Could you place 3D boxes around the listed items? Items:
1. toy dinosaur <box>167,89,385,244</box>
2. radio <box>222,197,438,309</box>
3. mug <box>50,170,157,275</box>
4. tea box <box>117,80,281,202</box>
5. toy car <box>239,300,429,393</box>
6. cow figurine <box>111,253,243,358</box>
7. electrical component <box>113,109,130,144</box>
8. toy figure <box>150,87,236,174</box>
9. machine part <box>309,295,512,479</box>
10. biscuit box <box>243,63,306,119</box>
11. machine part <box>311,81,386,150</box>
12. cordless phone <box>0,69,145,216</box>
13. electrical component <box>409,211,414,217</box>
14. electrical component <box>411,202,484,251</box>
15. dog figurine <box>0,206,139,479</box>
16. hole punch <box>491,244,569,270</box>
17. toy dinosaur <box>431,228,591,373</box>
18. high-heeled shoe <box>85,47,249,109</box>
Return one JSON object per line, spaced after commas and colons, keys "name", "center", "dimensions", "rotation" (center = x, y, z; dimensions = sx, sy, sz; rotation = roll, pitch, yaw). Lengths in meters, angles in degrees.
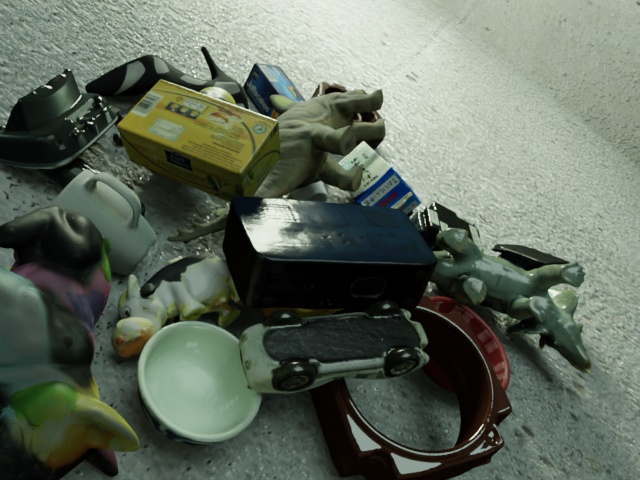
{"name": "toy dinosaur", "center": [-0.033, -0.130, 0.789], "dimensions": [0.199, 0.104, 0.471], "rotation": [8, 37, 23]}
{"name": "radio", "center": [0.012, 0.016, 0.624], "dimensions": [0.229, 0.073, 0.131], "rotation": [2, 33, -21]}
{"name": "mug", "center": [-0.229, -0.020, 0.582], "dimensions": [0.107, 0.109, 0.081], "rotation": [41, 30, -18]}
{"name": "tea box", "center": [-0.144, -0.120, 0.657], "dimensions": [0.170, 0.068, 0.098], "rotation": [24, 59, 12]}
{"name": "toy car", "center": [0.019, 0.109, 0.548], "dimensions": [0.202, 0.056, 0.073], "rotation": [-2, 50, -22]}
{"name": "cow figurine", "center": [-0.159, 0.060, 0.578], "dimensions": [0.098, 0.068, 0.167], "rotation": [46, 34, 20]}
{"name": "electrical component", "center": [-0.262, -0.162, 0.769], "dimensions": [0.063, 0.021, 0.094], "rotation": [47, 38, 12]}
{"name": "toy figure", "center": [-0.177, -0.157, 0.776], "dimensions": [0.082, 0.089, 0.180], "rotation": [34, 38, -1]}
{"name": "machine part", "center": [0.098, 0.169, 0.615], "dimensions": [0.201, 0.087, 0.201], "rotation": [-8, 54, -20]}
{"name": "biscuit box", "center": [-0.063, -0.235, 0.981], "dimensions": [0.059, 0.062, 0.203], "rotation": [-9, 56, -44]}
{"name": "machine part", "center": [0.053, -0.246, 1.096], "dimensions": [0.179, 0.056, 0.179], "rotation": [24, 38, -20]}
{"name": "cordless phone", "center": [-0.280, -0.105, 0.664], "dimensions": [0.184, 0.089, 0.147], "rotation": [39, 33, -17]}
{"name": "electrical component", "center": [0.126, -0.070, 0.951], "dimensions": [0.048, 0.075, 0.119], "rotation": [26, 41, -17]}
{"name": "electrical component", "center": [0.229, -0.005, 0.981], "dimensions": [0.134, 0.058, 0.115], "rotation": [25, 36, -16]}
{"name": "dog figurine", "center": [-0.220, 0.094, 0.462], "dimensions": [0.219, 0.108, 0.191], "rotation": [47, 40, 5]}
{"name": "hole punch", "center": [0.401, 0.062, 1.046], "dimensions": [0.142, 0.092, 0.116], "rotation": [-2, 23, -37]}
{"name": "toy dinosaur", "center": [0.272, 0.071, 0.880], "dimensions": [0.405, 0.192, 0.131], "rotation": [25, 74, 4]}
{"name": "high-heeled shoe", "center": [-0.227, -0.216, 0.844], "dimensions": [0.249, 0.086, 0.145], "rotation": [-32, 105, -34]}
